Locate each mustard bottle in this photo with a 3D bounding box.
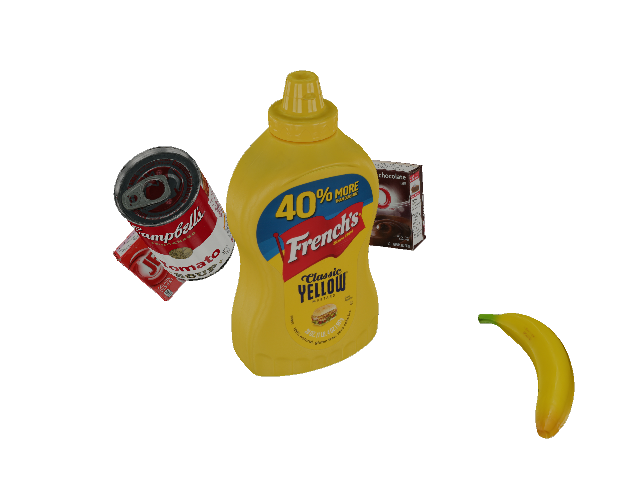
[{"bbox_3d":[-0.010,-0.012,0.656,0.096,0.192,0.058,-14,33,-22],"label":"mustard bottle"}]

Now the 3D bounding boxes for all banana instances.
[{"bbox_3d":[0.232,0.134,1.134,0.069,0.037,0.198,-25,34,3],"label":"banana"}]

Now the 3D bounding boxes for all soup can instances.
[{"bbox_3d":[-0.112,-0.019,0.837,0.068,0.068,0.102,0,-27,13],"label":"soup can"}]

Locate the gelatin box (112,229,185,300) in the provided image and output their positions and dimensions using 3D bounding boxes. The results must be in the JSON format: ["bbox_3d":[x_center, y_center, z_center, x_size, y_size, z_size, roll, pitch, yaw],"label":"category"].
[{"bbox_3d":[-0.161,0.007,1.121,0.073,0.089,0.030,44,-5,-28],"label":"gelatin box"}]

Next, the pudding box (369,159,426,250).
[{"bbox_3d":[0.058,-0.042,1.175,0.114,0.090,0.039,6,24,29],"label":"pudding box"}]
